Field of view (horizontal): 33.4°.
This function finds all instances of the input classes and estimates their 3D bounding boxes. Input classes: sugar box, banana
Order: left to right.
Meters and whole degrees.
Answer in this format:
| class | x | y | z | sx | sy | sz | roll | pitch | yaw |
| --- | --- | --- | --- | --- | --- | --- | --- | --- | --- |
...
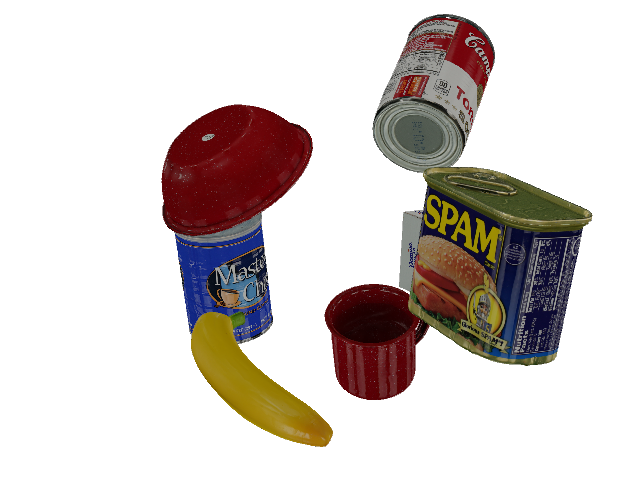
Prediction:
| class | x | y | z | sx | sy | sz | roll | pitch | yaw |
| --- | --- | --- | --- | --- | --- | --- | --- | --- | --- |
| banana | -0.059 | 0.103 | 0.852 | 0.069 | 0.037 | 0.198 | -8 | 30 | -23 |
| sugar box | 0.178 | 0.007 | 1.250 | 0.175 | 0.093 | 0.048 | -7 | 17 | -31 |

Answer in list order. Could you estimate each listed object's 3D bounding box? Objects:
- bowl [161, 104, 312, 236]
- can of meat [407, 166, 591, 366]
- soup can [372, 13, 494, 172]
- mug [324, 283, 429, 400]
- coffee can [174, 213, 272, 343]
| class | x | y | z | sx | sy | sz | roll | pitch | yaw |
| --- | --- | --- | --- | --- | --- | --- | --- | --- | --- |
| bowl | -0.091 | -0.078 | 1.002 | 0.162 | 0.055 | 0.162 | -21 | 34 | 15 |
| can of meat | 0.095 | 0.012 | 0.593 | 0.057 | 0.084 | 0.102 | -3 | 20 | -29 |
| soup can | 0.082 | -0.107 | 0.770 | 0.068 | 0.102 | 0.068 | 14 | -41 | 12 |
| mug | 0.063 | 0.098 | 1.063 | 0.117 | 0.081 | 0.093 | -28 | 42 | -27 |
| coffee can | -0.113 | 0.037 | 1.250 | 0.103 | 0.140 | 0.103 | -4 | 26 | 2 |
